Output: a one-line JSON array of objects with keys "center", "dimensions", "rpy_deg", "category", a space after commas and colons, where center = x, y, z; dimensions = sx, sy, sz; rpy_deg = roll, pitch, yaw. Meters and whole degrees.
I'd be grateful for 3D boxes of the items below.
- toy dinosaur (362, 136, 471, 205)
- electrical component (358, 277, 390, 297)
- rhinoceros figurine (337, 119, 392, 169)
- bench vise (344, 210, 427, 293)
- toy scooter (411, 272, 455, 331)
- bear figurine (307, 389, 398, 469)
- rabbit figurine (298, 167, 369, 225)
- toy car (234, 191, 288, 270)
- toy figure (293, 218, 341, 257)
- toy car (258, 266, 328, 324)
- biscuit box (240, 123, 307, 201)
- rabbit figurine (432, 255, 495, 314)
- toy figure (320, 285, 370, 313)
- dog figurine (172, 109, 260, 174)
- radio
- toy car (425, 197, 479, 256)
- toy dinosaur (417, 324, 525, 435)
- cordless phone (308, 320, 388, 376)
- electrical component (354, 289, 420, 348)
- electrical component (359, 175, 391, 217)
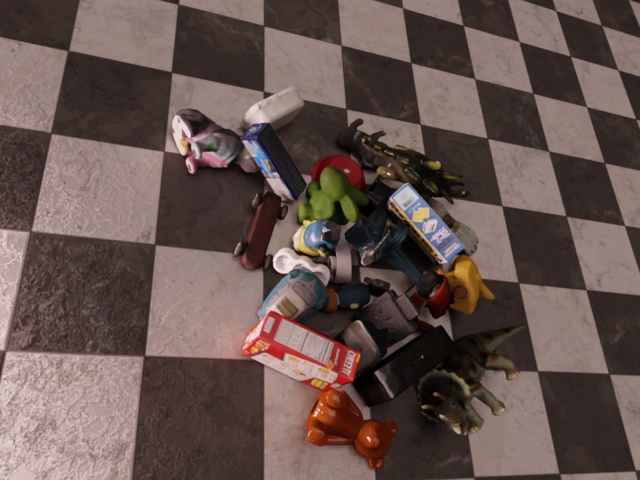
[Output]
[{"center": [0.248, -0.180, 1.384], "dimensions": [0.471, 0.199, 0.105], "rpy_deg": [16, 98, -35], "category": "toy dinosaur"}, {"center": [0.144, 0.117, 1.323], "dimensions": [0.094, 0.063, 0.021], "rpy_deg": [20, 59, -13], "category": "electrical component"}, {"center": [0.141, -0.253, 1.500], "dimensions": [0.190, 0.073, 0.112], "rpy_deg": [35, 56, -3], "category": "rhinoceros figurine"}, {"center": [0.178, 0.028, 1.326], "dimensions": [0.240, 0.129, 0.224], "rpy_deg": [43, 21, -10], "category": "bench vise"}, {"center": [0.267, 0.173, 1.319], "dimensions": [0.135, 0.075, 0.184], "rpy_deg": [39, 97, -21], "category": "toy scooter"}, {"center": [0.072, 0.399, 1.122], "dimensions": [0.196, 0.132, 0.120], "rpy_deg": [31, 79, 0], "category": "bear figurine"}, {"center": [0.031, -0.099, 1.308], "dimensions": [0.159, 0.170, 0.121], "rpy_deg": [28, 56, 6], "category": "rabbit figurine"}, {"center": [-0.140, -0.023, 1.282], "dimensions": [0.089, 0.053, 0.202], "rpy_deg": [22, 63, -17], "category": "toy car"}, {"center": [-0.004, 0.000, 1.253], "dimensions": [0.089, 0.180, 0.082], "rpy_deg": [42, 66, -14], "category": "toy figure"}, {"center": [-0.065, 0.137, 1.180], "dimensions": [0.161, 0.103, 0.109], "rpy_deg": [-42, 87, 1], "category": "toy car"}, {"center": [-0.110, -0.188, 1.310], "dimensions": [0.063, 0.059, 0.202], "rpy_deg": [-56, 131, -32], "category": "biscuit box"}, {"center": [0.381, 0.105, 1.395], "dimensions": [0.162, 0.122, 0.173], "rpy_deg": [48, 31, -7], "category": "rabbit figurine"}, {"center": [0.043, 0.141, 1.274], "dimensions": [0.154, 0.064, 0.057], "rpy_deg": [-6, 105, -20], "category": "toy figure"}, {"center": [-0.233, -0.246, 1.327], "dimensions": [0.219, 0.108, 0.191], "rpy_deg": [-16, 70, -32], "category": "dog figurine"}, {"center": [0.190, 0.286, 1.219], "dimensions": [0.229, 0.131, 0.073], "rpy_deg": [-25, 77, -31], "category": "radio"}, {"center": [0.357, -0.035, 1.491], "dimensions": [0.202, 0.056, 0.073], "rpy_deg": [40, 57, 0], "category": "toy car"}, {"center": [0.362, 0.309, 1.295], "dimensions": [0.192, 0.131, 0.405], "rpy_deg": [38, 51, -2], "category": "toy dinosaur"}, {"center": [0.044, 0.216, 1.183], "dimensions": [0.184, 0.146, 0.089], "rpy_deg": [26, 52, -12], "category": "cordless phone"}, {"center": [0.164, 0.183, 1.259], "dimensions": [0.115, 0.134, 0.058], "rpy_deg": [55, 17, 9], "category": "electrical component"}, {"center": [0.149, -0.119, 1.409], "dimensions": [0.048, 0.119, 0.075], "rpy_deg": [36, 55, 4], "category": "electrical component"}]
